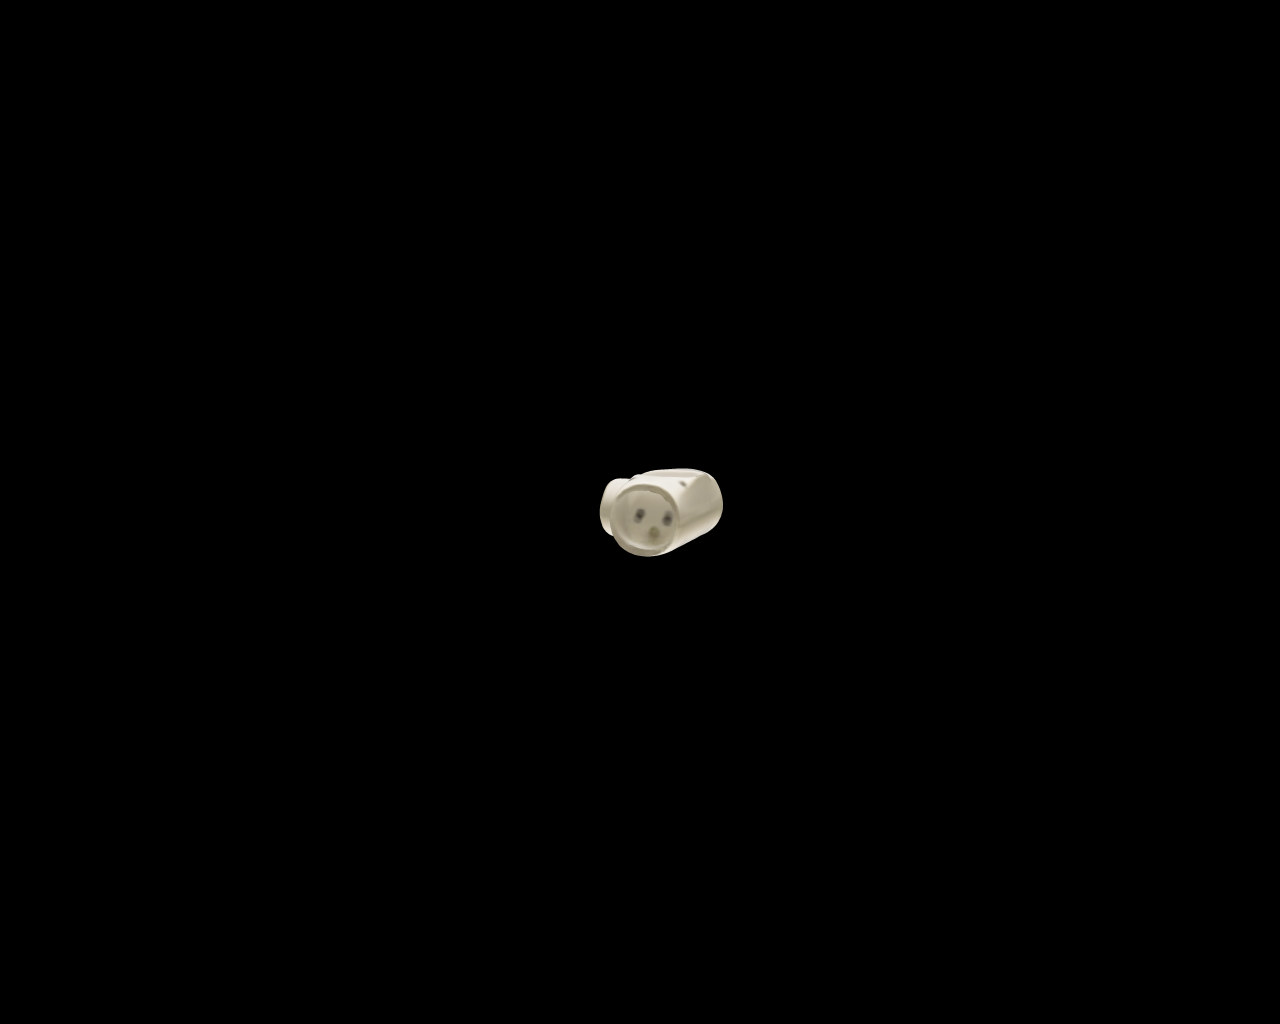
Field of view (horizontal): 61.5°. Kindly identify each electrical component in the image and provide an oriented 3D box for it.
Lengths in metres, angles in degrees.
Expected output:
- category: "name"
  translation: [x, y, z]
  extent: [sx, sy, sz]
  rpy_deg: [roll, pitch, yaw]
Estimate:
- category: "electrical component"
  translation: [0.001, -0.003, 0.650]
  extent: [0.079, 0.043, 0.077]
  rpy_deg: [4, 10, 23]
